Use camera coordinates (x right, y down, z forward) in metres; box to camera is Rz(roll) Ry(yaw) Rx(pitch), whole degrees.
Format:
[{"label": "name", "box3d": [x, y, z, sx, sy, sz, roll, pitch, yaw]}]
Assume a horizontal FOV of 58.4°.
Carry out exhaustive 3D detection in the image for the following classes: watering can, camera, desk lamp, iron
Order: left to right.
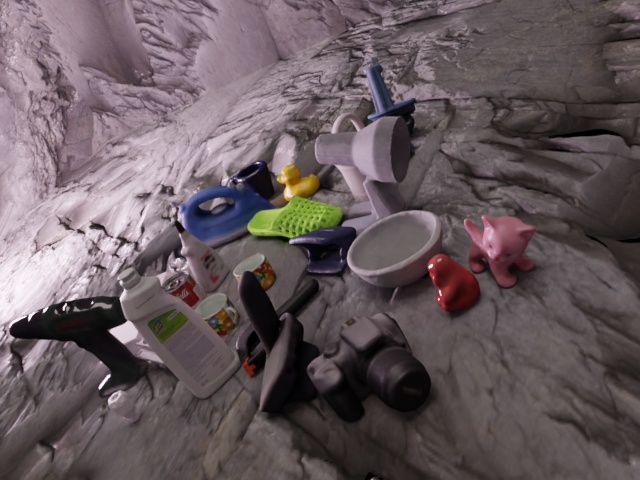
[{"label": "iron", "box3d": [-0.243, -0.080, 1.434, 0.258, 0.142, 0.118, -22, 29, 16]}, {"label": "watering can", "box3d": [0.076, -0.179, 1.228, 0.172, 0.194, 0.101, -12, 33, 32]}, {"label": "desk lamp", "box3d": [0.094, -0.123, 1.096, 0.202, 0.214, 0.118, -10, 34, 34]}, {"label": "camera", "box3d": [0.068, 0.170, 0.753, 0.143, 0.101, 0.136, -37, 28, -12]}]

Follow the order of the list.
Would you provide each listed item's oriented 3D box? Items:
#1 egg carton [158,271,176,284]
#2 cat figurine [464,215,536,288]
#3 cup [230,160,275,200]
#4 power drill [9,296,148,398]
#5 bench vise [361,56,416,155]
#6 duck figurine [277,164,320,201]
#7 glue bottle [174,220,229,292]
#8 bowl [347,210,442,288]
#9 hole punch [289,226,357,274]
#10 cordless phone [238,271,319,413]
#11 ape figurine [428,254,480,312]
[{"label": "egg carton", "box3d": [-0.368, 0.133, 1.280, 0.150, 0.069, 0.107, -24, 28, 12]}, {"label": "cat figurine", "box3d": [0.257, 0.001, 0.832, 0.067, 0.118, 0.127, -37, 28, -12]}, {"label": "cup", "box3d": [-0.175, -0.147, 1.532, 0.117, 0.095, 0.092, -17, 30, 24]}, {"label": "power drill", "box3d": [-0.439, 0.198, 1.087, 0.229, 0.209, 0.075, -23, 28, 14]}, {"label": "bench vise", "box3d": [0.165, -0.311, 1.335, 0.121, 0.220, 0.207, -25, 28, 11]}, {"label": "duck figurine", "box3d": [-0.059, -0.151, 1.435, 0.104, 0.086, 0.077, -13, 32, 30]}, {"label": "glue bottle", "box3d": [-0.266, 0.027, 1.243, 0.037, 0.173, 0.078, -11, 33, 33]}, {"label": "bowl", "box3d": [0.134, 0.027, 0.957, 0.167, 0.075, 0.167, -23, 28, 14]}, {"label": "hole punch", "box3d": [0.010, 0.004, 1.100, 0.108, 0.091, 0.101, -2, 39, 43]}, {"label": "cordless phone", "box3d": [-0.082, 0.147, 0.846, 0.094, 0.185, 0.147, -24, 28, 12]}, {"label": "ape figurine", "box3d": [0.186, 0.058, 0.835, 0.076, 0.092, 0.078, -12, 33, 32]}]
